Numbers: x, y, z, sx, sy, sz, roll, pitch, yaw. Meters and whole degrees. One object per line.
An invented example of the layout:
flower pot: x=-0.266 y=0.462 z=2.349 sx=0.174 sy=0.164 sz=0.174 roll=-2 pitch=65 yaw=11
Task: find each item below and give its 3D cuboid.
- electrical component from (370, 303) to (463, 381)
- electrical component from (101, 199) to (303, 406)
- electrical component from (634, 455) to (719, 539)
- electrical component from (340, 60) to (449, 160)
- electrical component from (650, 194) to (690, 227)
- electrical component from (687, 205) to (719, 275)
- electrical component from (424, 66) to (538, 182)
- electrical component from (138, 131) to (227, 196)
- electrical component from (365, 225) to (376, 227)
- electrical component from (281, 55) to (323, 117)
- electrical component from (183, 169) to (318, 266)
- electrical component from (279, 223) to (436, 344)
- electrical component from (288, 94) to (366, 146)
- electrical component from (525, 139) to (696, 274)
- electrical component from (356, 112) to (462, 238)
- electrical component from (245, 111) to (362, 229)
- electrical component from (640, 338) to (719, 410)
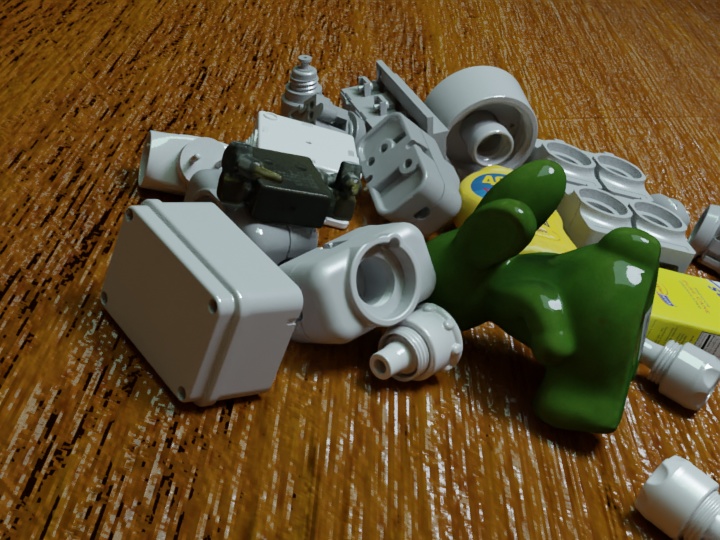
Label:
electrical component: x=0.032 y=0.051 z=0.688 sx=0.048 sy=0.048 sz=0.062 roll=35 pitch=37 yaw=26
electrical component: x=-0.095 y=0.017 z=0.626 sx=0.057 sy=0.078 sz=0.113 roll=-4 pitch=36 yaw=-44
electrical component: x=0.198 y=0.143 z=0.635 sx=0.062 sy=0.043 sz=0.043 roll=38 pitch=32 yaw=28
electrical component: x=0.028 y=-0.130 z=0.991 sx=0.063 sy=0.078 sz=0.121 roll=-14 pitch=38 yaw=-15
electrical component: x=0.302 y=-0.050 z=1.056 sx=0.062 sy=0.048 sz=0.048 roll=0 pitch=33 yaw=-47
electrical component: x=0.350 y=-0.027 z=1.034 sx=0.057 sy=0.058 sz=0.078 roll=28 pitch=28 yaw=9
electrical component: x=0.114 y=-0.129 z=1.008 sx=0.108 sy=0.108 sz=0.060 roll=7 pitch=36 yaw=-25
electrical component: x=-0.118 y=-0.077 z=0.795 sx=0.077 sy=0.043 sz=0.079 roll=10 pitch=-6 yaw=-20
electrical component: x=0.000 y=0.000 z=0.763 sx=0.044 sy=0.044 sz=0.065 roll=27 pitch=32 yaw=12
electrical component: x=-0.052 y=-0.156 z=0.977 sx=0.040 sy=0.078 sz=0.040 roll=3 pitch=33 yaw=-2
electrical component: x=-0.082 y=-0.028 z=0.742 sx=0.059 sy=0.053 sz=0.095 roll=-4 pitch=36 yaw=-39
electrical component: x=-0.001 y=0.008 z=0.689 sx=0.095 sy=0.053 sz=0.059 roll=-27 pitch=14 yaw=-35
electrical component: x=-0.029 y=-0.122 z=0.947 sx=0.055 sy=0.066 sz=0.048 roll=16 pitch=64 yaw=-34
electrical component: x=0.219 y=-0.053 z=0.987 sx=0.105 sy=0.060 sz=0.186 roll=12 pitch=28 yaw=-16
electrical component: x=0.043 y=-0.076 z=0.889 sx=0.059 sy=0.054 sz=0.095 roll=31 pitch=29 yaw=-42
electrical component: x=-0.048 y=-0.083 z=0.871 sx=0.100 sy=0.048 sz=0.099 roll=14 pitch=28 yaw=-13
electrical component: x=0.230 y=0.071 z=0.786 sx=0.062 sy=0.043 sz=0.043 roll=31 pitch=29 yaw=22
